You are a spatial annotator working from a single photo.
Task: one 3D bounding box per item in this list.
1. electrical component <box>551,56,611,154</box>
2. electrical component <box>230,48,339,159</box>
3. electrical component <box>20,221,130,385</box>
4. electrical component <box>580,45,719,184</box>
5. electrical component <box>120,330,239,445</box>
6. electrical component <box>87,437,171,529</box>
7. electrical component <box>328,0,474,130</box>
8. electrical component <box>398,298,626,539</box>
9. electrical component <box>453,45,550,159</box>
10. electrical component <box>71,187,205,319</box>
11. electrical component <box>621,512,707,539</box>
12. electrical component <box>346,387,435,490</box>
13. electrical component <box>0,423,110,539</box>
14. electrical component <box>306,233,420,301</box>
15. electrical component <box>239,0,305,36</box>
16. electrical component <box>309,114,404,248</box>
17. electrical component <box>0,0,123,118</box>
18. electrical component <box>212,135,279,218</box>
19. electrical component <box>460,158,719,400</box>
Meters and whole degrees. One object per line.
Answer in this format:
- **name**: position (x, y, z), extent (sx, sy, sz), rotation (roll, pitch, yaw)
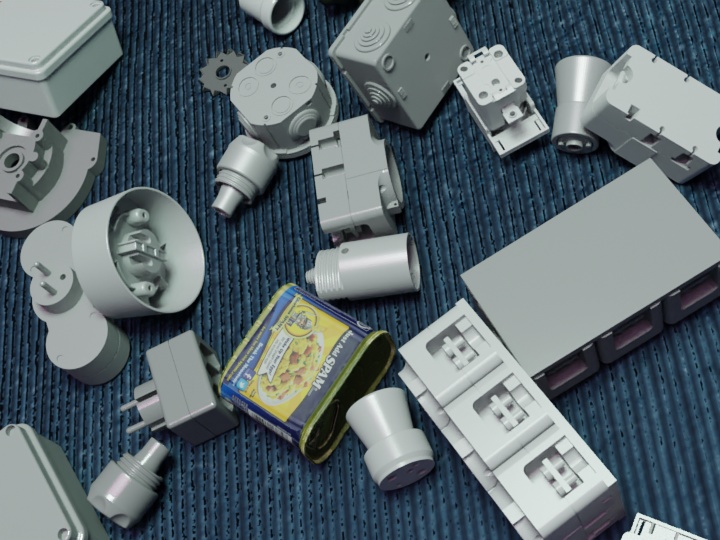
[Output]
- **electrical component**: position (0.163, -0.120, 0.796), extent (0.044, 0.044, 0.065), rotation (5, 71, 20)
- **electrical component**: position (-0.061, -0.135, 0.868), extent (0.080, 0.051, 0.080), rotation (-7, 63, 15)
- **electrical component**: position (-0.231, 0.018, 0.835), extent (0.052, 0.073, 0.138), rotation (-28, 60, 3)
- **electrical component**: position (0.208, -0.106, 0.753), extent (0.089, 0.055, 0.050), rotation (30, 75, -3)
- **electrical component**: position (-0.139, 0.094, 0.784), extent (0.077, 0.047, 0.065), rotation (-26, 60, 4)
- **electrical component**: position (-0.161, 0.149, 0.767), extent (0.043, 0.043, 0.062), rotation (31, 76, 28)
- **electrical component**: position (0.035, -0.168, 0.828), extent (0.048, 0.099, 0.099), rotation (24, 74, 40)
- **electrical component**: position (0.092, 0.105, 0.680), extent (0.062, 0.089, 0.150), rotation (-37, 60, -2)
- **electrical component**: position (0.103, -0.130, 0.807), extent (0.042, 0.063, 0.081), rotation (-29, 60, 2)
- **electrical component**: position (-0.171, -0.011, 0.820), extent (0.064, 0.099, 0.099), rotation (-13, 62, 19)
- **electrical component**: position (0.204, 0.196, 0.615), extent (0.121, 0.063, 0.078), rotation (18, 72, 25)
- **electrical component**: position (0.021, 0.114, 0.725), extent (0.045, 0.045, 0.055), rotation (-28, 60, 3)
- **electrical component**: position (-0.241, 0.176, 0.771), extent (0.078, 0.057, 0.113), rotation (-37, 60, -2)
- **electrical component**: position (0.000, 0.000, 0.788), extent (0.081, 0.043, 0.043), rotation (-9, 63, 14)
- **electrical component**: position (-0.077, -0.229, 0.927), extent (0.046, 0.040, 0.040), rotation (36, 80, 35)
- **electrical component**: position (-0.001, -0.066, 0.816), extent (0.056, 0.050, 0.089), rotation (-14, 62, 11)
- **electrical component**: position (-0.286, -0.191, 0.947), extent (0.109, 0.056, 0.108), rotation (12, 47, 23)
- **electrical component**: position (-0.095, -0.072, 0.853), extent (0.043, 0.043, 0.062), rotation (21, 74, 25)
- **electrical component**: position (0.158, 0.009, 0.722), extent (0.150, 0.061, 0.089), rotation (-32, 60, 1)
